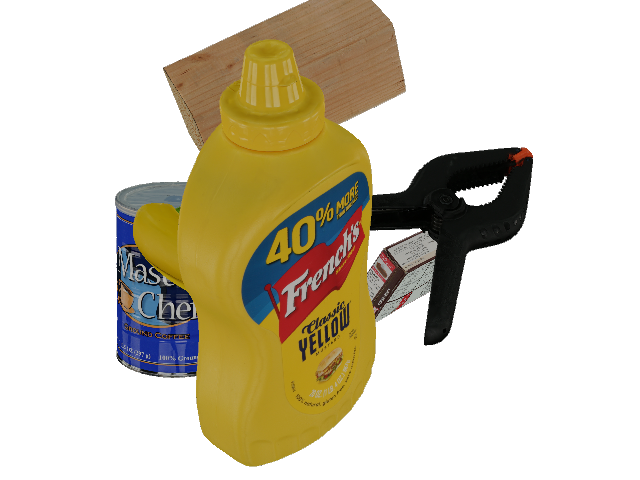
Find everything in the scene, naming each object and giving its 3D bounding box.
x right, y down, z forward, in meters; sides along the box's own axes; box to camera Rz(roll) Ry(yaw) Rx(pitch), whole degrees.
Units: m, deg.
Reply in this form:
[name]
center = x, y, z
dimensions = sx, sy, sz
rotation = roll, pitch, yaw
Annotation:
[coffee can]
center = -0.121, 0.030, 0.899
dimensions = 0.103, 0.140, 0.103
rotation = 3, 17, -1
[wood block]
center = -0.033, -0.155, 1.031
dimensions = 0.206, 0.091, 0.090
rotation = -26, 48, -8
[pudding box]
center = 0.093, 0.031, 1.118
dimensions = 0.113, 0.039, 0.090
rotation = -26, -25, -44
[clamp]
center = 0.097, -0.010, 0.817
dimensions = 0.209, 0.036, 0.165
rotation = -25, 53, -26
[mustard bottle]
center = -0.017, 0.003, 0.457
dimensions = 0.058, 0.192, 0.096
rotation = 29, 48, 34
[banana]
center = -0.071, 0.009, 0.685
dimensions = 0.069, 0.037, 0.198
rotation = -16, 29, -31
